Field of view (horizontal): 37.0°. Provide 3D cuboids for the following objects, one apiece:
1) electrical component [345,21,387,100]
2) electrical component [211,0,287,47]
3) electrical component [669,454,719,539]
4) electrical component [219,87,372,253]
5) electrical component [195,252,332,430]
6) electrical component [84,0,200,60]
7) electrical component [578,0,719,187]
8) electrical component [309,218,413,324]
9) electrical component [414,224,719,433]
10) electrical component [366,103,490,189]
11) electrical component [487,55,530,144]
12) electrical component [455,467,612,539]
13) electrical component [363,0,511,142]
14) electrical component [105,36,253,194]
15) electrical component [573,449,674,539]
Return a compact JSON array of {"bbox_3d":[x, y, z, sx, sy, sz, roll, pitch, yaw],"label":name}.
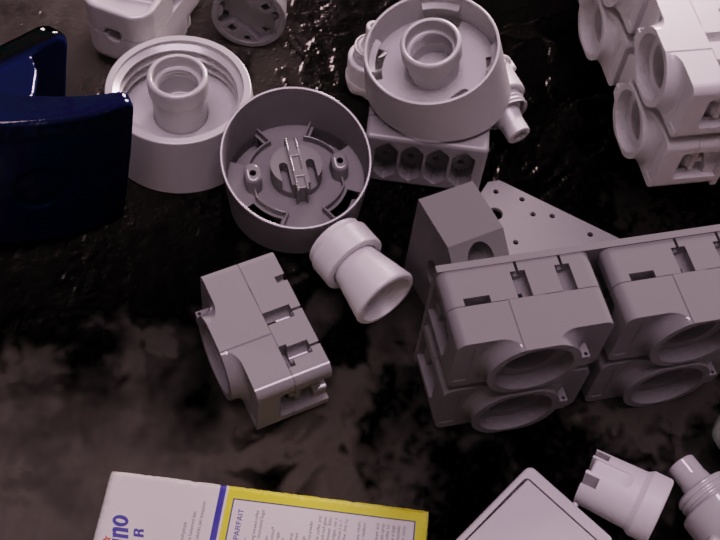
[{"bbox_3d":[0.008,-0.154,0.778,0.035,0.061,0.035,2,57,-3],"label":"electrical component"},{"bbox_3d":[-0.081,-0.204,0.809,0.055,0.055,0.047,5,53,-2],"label":"electrical component"},{"bbox_3d":[0.204,0.135,0.618,0.048,0.048,0.062,-23,55,-18],"label":"electrical component"},{"bbox_3d":[-0.043,-0.063,0.713,0.099,0.064,0.099,2,57,-3],"label":"electrical component"},{"bbox_3d":[-0.062,0.044,0.651,0.056,0.050,0.089,-20,61,-17],"label":"electrical component"},{"bbox_3d":[-0.158,-0.199,0.795,0.054,0.059,0.095,21,58,9],"label":"electrical component"},{"bbox_3d":[0.215,-0.165,0.776,0.060,0.105,0.186,-6,58,-8],"label":"electrical component"},{"bbox_3d":[0.000,0.000,0.688,0.045,0.045,0.055,-31,64,-22],"label":"electrical component"},{"bbox_3d":[0.135,0.038,0.638,0.186,0.105,0.060,-8,58,-10],"label":"electrical component"},{"bbox_3d":[0.047,-0.103,0.757,0.083,0.047,0.075,7,56,0],"label":"electrical component"},{"bbox_3d":[0.100,-0.121,0.775,0.048,0.048,0.062,-21,68,-17],"label":"electrical component"},{"bbox_3d":[0.090,0.155,0.584,0.062,0.061,0.096,41,63,20],"label":"electrical component"},{"bbox_3d":[0.051,-0.135,0.724,0.099,0.064,0.099,-3,65,7],"label":"electrical component"},{"bbox_3d":[-0.124,-0.114,0.741,0.108,0.060,0.108,2,57,-4],"label":"electrical component"},{"bbox_3d":[0.152,0.129,0.621,0.046,0.040,0.040,25,58,18],"label":"electrical component"}]
